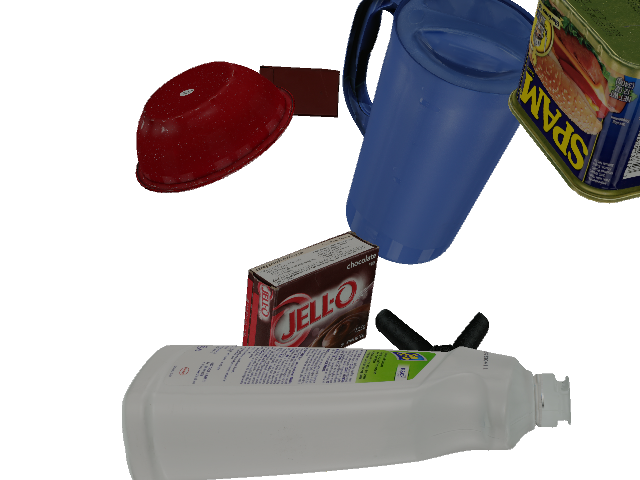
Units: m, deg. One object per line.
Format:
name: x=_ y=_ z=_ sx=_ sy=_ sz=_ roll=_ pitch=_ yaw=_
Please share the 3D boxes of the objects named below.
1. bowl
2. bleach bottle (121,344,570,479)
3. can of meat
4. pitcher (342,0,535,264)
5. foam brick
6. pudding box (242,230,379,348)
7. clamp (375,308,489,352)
bowl: x=-0.107 y=-0.113 z=0.963 sx=0.162 sy=0.055 sz=0.162 roll=-20 pitch=33 yaw=13
bleach bottle: x=0.019 y=0.099 z=0.628 sx=0.251 sy=0.068 sz=0.102 roll=-2 pitch=17 yaw=10
can of meat: x=0.148 y=-0.085 z=0.561 sx=0.057 sy=0.084 sz=0.102 roll=-12 pitch=48 yaw=-17
pitcher: x=0.091 y=-0.097 z=0.934 sx=0.145 sy=0.149 sz=0.243 roll=3 pitch=-39 yaw=-13
foam brick: x=-0.023 y=-0.162 z=1.162 sx=0.078 sy=0.051 sz=0.053 roll=0 pitch=11 yaw=-18
pudding box: x=-0.008 y=0.051 z=0.841 sx=0.113 sy=0.090 sz=0.039 roll=-23 pitch=42 yaw=-40
clamp: x=0.132 y=0.121 z=1.077 sx=0.120 sy=0.039 sz=0.171 roll=-7 pitch=35 yaw=-9
